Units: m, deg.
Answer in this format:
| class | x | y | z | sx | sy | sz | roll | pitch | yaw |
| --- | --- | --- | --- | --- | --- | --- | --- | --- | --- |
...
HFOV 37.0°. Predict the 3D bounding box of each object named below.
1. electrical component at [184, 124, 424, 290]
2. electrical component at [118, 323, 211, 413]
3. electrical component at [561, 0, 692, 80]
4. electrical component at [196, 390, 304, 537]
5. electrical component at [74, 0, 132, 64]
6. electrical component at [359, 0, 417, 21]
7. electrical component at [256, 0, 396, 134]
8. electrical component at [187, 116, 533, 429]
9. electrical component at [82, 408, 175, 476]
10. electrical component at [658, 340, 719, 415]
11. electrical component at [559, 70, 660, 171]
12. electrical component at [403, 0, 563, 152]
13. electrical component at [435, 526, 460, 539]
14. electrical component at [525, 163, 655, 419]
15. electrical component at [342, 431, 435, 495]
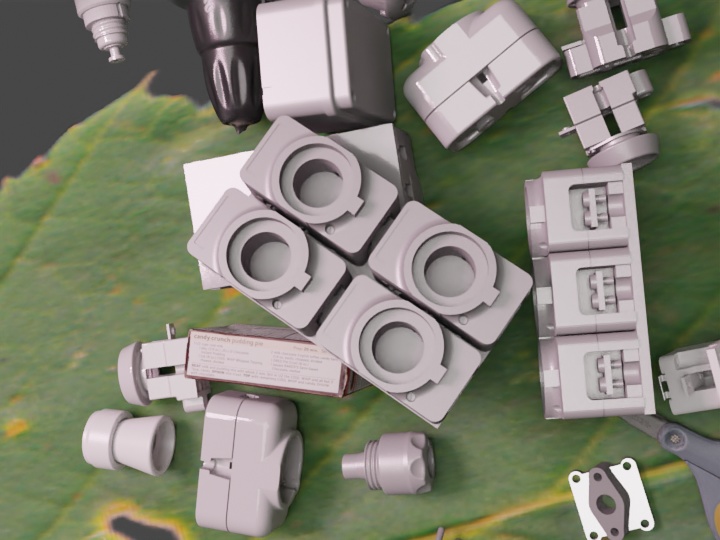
| class | x | y | z | sx | sy | sz | roll | pitch | yaw |
| --- | --- | --- | --- | --- | --- | --- | --- | --- | --- |
| electrical component | -0.036 | -0.042 | 0.749 | 0.150 | 0.062 | 0.089 | -9 | 89 | 15 |
| electrical component | -0.144 | 0.074 | 0.789 | 0.055 | 0.048 | 0.066 | -9 | 89 | 7 |
| electrical component | 0.167 | -0.163 | 0.696 | 0.078 | 0.058 | 0.057 | -16 | 90 | 15 |
| electrical component | -0.077 | 0.138 | 0.768 | 0.059 | 0.054 | 0.095 | 7 | 93 | 14 |
| electrical component | -0.189 | -0.192 | 0.795 | 0.040 | 0.040 | 0.078 | -15 | 88 | 14 |
| electrical component | 0.010 | -0.203 | 0.743 | 0.062 | 0.048 | 0.048 | 25 | 98 | 22 |
| electrical component | -0.019 | -0.135 | 0.716 | 0.057 | 0.113 | 0.078 | -4 | 90 | 17 |
| electrical component | 0.000 | 0.000 | 0.663 | 0.186 | 0.060 | 0.105 | 34 | 84 | 9 |
| electrical component | -0.171 | 0.127 | 0.797 | 0.055 | 0.045 | 0.045 | 5 | 93 | 15 |
| electrical component | 0.228 | 0.065 | 0.681 | 0.064 | 0.081 | 0.042 | -15 | 87 | 37 |
| electrical component | 0.166 | -0.093 | 0.705 | 0.066 | 0.048 | 0.055 | -23 | 79 | 14 |
| electrical component | 0.079 | -0.132 | 0.721 | 0.095 | 0.054 | 0.059 | -39 | 82 | 12 |
| electrical component | 0.051 | 0.216 | 0.734 | 0.044 | 0.077 | 0.079 | -14 | 45 | 44 |
| electrical component | 0.142 | 0.016 | 0.680 | 0.062 | 0.089 | 0.150 | -5 | 84 | 6 |
| electrical component | 0.019 | 0.135 | 0.749 | 0.062 | 0.043 | 0.043 | -6 | 90 | 16 |
